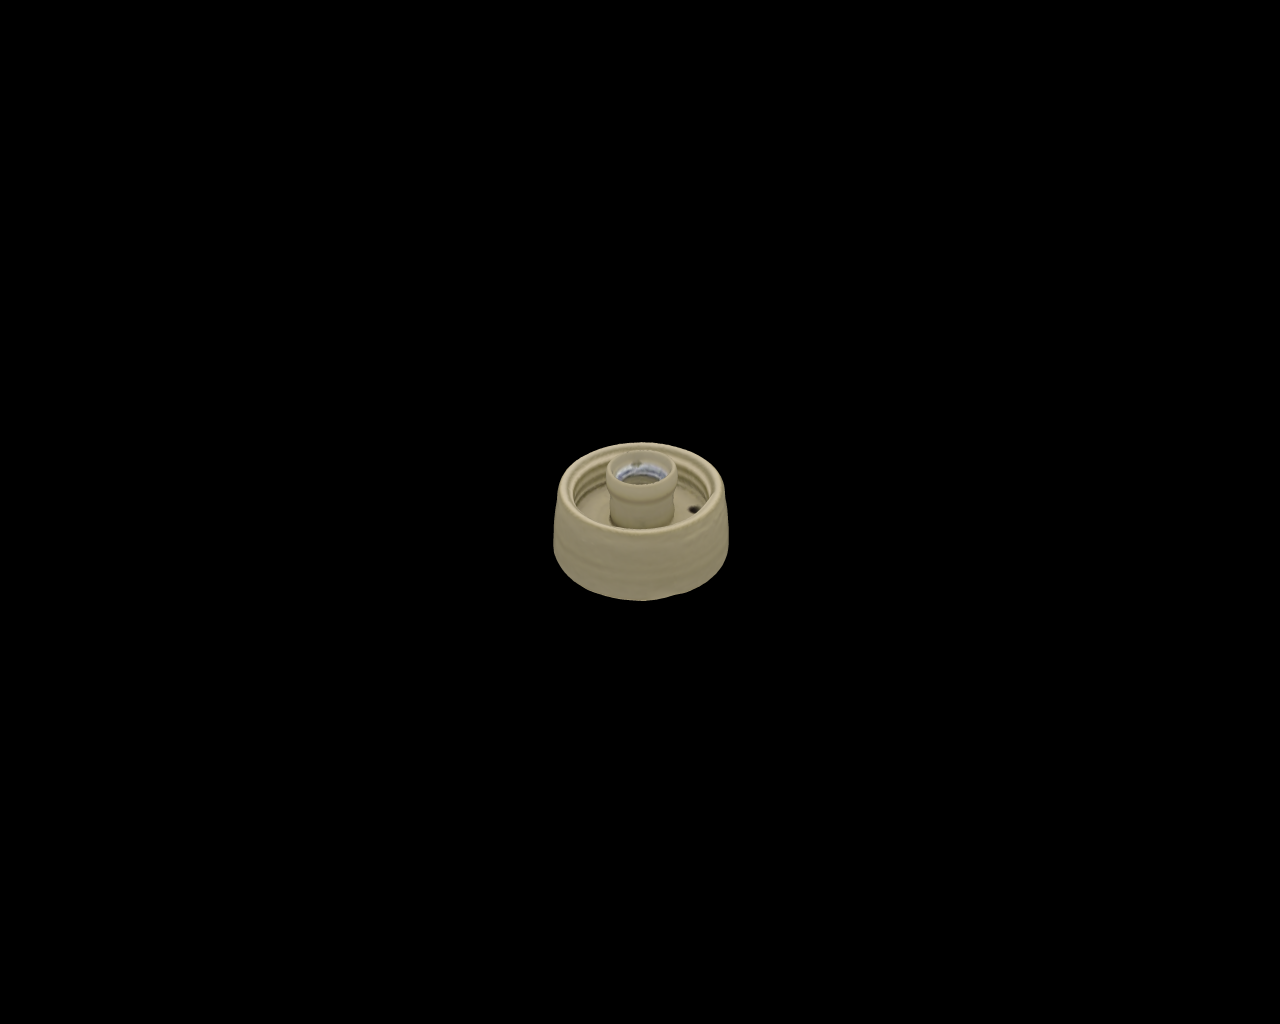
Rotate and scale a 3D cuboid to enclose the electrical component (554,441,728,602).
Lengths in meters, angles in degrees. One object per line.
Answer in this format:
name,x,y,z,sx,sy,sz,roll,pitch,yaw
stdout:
electrical component,0.001,-0.003,0.650,0.108,0.060,0.108,0,35,0
